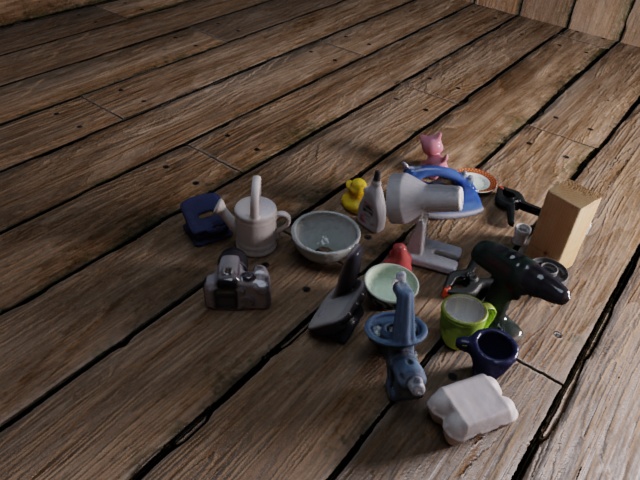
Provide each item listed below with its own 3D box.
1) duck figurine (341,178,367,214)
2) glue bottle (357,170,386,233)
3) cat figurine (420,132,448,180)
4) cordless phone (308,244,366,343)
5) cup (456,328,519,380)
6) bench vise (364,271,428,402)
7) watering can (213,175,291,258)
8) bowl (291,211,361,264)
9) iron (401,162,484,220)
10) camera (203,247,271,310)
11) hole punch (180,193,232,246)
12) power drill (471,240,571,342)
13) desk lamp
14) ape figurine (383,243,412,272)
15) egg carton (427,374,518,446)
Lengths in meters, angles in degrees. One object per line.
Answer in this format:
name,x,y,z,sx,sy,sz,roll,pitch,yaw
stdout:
duck figurine,0.106,-0.122,1.531,0.078,0.086,0.104,-31,51,-35
glue bottle,0.135,-0.103,1.442,0.078,0.173,0.037,34,48,31
cat figurine,0.341,-0.259,1.693,0.067,0.118,0.127,-11,42,-18
cordless phone,0.041,0.104,1.173,0.094,0.185,0.148,17,41,15
cup,0.317,0.231,1.115,0.117,0.095,0.092,10,40,7
bench vise,0.164,0.179,1.067,0.122,0.220,0.206,-17,44,-24
watering can,-0.159,-0.061,1.348,0.173,0.194,0.100,-11,42,-17
bowl,0.013,0.005,1.378,0.167,0.075,0.167,3,39,-2
iron,0.323,-0.141,1.530,0.258,0.141,0.118,3,39,-1
camera,-0.178,0.073,1.257,0.143,0.101,0.136,1,40,-4
hole punch,-0.277,-0.053,1.408,0.109,0.091,0.100,-20,45,-26
power drill,0.394,0.113,1.175,0.076,0.208,0.228,-19,45,-25
desk lamp,0.249,-0.049,1.355,0.203,0.214,0.118,15,41,13
ape figurine,0.183,0.044,1.331,0.078,0.092,0.076,-9,41,-16
egg carton,0.275,0.307,1.040,0.150,0.069,0.107,-13,43,-20
